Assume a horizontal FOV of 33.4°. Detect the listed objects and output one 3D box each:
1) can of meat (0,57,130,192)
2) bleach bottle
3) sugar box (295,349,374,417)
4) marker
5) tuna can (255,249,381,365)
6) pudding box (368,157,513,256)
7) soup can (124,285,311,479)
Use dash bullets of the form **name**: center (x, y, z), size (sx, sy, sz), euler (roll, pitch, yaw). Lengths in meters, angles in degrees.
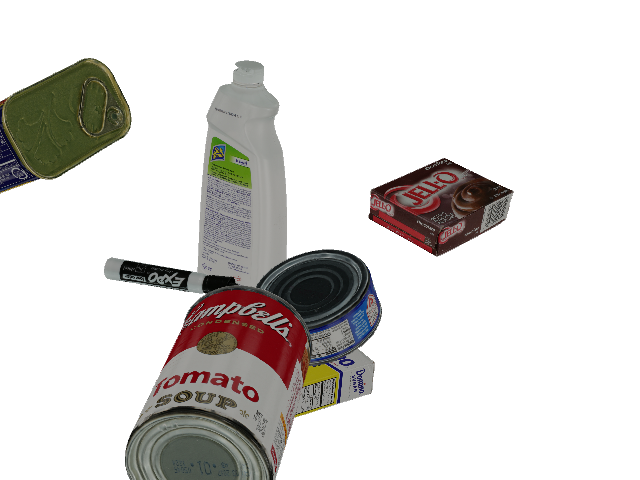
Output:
- **can of meat**: center (-0.190, -0.071, 0.704), size (0.084, 0.057, 0.101), euler (-14, 19, 37)
- **bleach bottle**: center (-0.075, -0.060, 1.116), size (0.103, 0.251, 0.068), euler (17, 27, 24)
- **sugar box**: center (-0.043, 0.136, 1.058), size (0.175, 0.048, 0.093), euler (-15, 32, -31)
- **marker**: center (-0.125, 0.032, 0.896), size (0.121, 0.020, 0.020), euler (8, 3, 19)
- **tuna can**: center (-0.003, 0.044, 0.728), size (0.086, 0.034, 0.086), euler (-13, 35, 9)
- **pudding box**: center (0.116, -0.034, 1.034), size (0.113, 0.039, 0.090), euler (-23, 42, -39)
- **soup can**: center (-0.046, 0.076, 0.502), size (0.068, 0.068, 0.102), euler (0, 29, 11)
